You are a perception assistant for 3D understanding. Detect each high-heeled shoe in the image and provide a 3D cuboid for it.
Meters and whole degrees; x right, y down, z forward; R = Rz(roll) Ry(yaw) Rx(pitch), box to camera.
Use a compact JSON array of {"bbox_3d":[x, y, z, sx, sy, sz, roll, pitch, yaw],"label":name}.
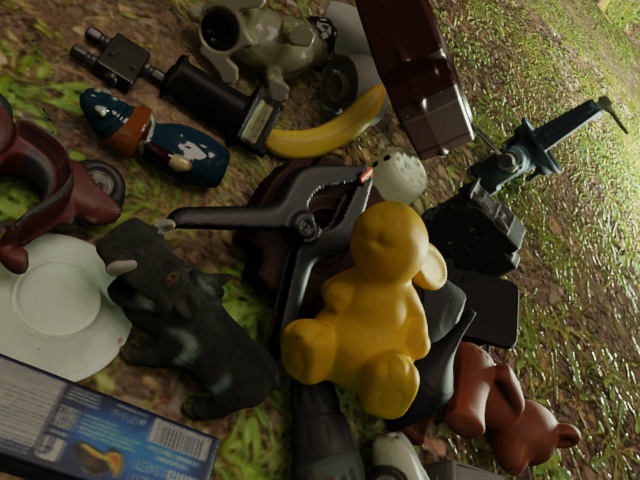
[{"bbox_3d":[0.100,0.104,0.617,0.086,0.145,0.249,32,8,-12],"label":"high-heeled shoe"}]

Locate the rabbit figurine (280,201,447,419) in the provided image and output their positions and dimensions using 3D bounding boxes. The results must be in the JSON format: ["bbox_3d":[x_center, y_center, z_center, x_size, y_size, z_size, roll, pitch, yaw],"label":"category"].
[{"bbox_3d":[0.060,0.045,0.481,0.122,0.173,0.162,20,26,27],"label":"rabbit figurine"}]

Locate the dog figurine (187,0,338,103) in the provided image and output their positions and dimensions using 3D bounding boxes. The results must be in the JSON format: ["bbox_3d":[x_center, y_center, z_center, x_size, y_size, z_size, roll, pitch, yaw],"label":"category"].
[{"bbox_3d":[-0.070,-0.277,0.725,0.172,0.121,0.191,37,27,-9],"label":"dog figurine"}]

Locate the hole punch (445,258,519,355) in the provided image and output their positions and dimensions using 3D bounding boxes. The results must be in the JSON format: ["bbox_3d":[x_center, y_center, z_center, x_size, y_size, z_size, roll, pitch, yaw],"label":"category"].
[{"bbox_3d":[0.188,0.105,0.702,0.116,0.092,0.142,17,50,8],"label":"hole punch"}]

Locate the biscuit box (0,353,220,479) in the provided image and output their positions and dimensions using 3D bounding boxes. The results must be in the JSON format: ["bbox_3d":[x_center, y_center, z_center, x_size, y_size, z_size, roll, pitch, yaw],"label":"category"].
[{"bbox_3d":[-0.176,0.140,0.381,0.202,0.063,0.059,31,47,-22],"label":"biscuit box"}]

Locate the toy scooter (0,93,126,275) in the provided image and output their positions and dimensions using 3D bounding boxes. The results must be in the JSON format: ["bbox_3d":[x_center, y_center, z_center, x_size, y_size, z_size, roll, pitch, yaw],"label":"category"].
[{"bbox_3d":[-0.252,-0.045,0.422,0.183,0.075,0.135,32,39,-24],"label":"toy scooter"}]

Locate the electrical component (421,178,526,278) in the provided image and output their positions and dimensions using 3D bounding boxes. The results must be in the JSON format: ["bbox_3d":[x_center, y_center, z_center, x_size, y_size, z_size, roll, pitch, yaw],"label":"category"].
[{"bbox_3d":[0.219,-0.005,0.764,0.134,0.115,0.058,47,46,-4],"label":"electrical component"}]

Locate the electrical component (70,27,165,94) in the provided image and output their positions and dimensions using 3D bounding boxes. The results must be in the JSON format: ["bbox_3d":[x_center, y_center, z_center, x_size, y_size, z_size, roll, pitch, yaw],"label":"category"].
[{"bbox_3d":[-0.217,-0.191,0.585,0.094,0.021,0.063,30,48,-23],"label":"electrical component"}]

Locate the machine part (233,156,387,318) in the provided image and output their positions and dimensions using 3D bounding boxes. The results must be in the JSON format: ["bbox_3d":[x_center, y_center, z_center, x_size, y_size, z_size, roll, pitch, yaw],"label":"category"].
[{"bbox_3d":[-0.001,-0.002,0.577,0.179,0.056,0.179,3,83,-25],"label":"machine part"}]

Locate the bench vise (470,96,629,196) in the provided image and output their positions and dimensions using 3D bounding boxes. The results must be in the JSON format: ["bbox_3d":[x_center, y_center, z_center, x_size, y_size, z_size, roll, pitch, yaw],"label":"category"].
[{"bbox_3d":[0.385,-0.171,0.931,0.223,0.240,0.129,4,57,-56],"label":"bench vise"}]

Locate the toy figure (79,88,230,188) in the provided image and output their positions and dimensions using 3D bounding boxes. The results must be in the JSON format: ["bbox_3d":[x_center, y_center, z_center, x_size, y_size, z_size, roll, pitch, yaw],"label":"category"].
[{"bbox_3d":[-0.168,-0.101,0.543,0.154,0.064,0.057,23,88,-22],"label":"toy figure"}]

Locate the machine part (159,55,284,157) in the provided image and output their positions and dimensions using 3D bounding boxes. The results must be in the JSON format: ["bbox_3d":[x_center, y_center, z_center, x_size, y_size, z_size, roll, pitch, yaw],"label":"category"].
[{"bbox_3d":[-0.112,-0.158,0.620,0.139,0.039,0.084,25,88,-24],"label":"machine part"}]

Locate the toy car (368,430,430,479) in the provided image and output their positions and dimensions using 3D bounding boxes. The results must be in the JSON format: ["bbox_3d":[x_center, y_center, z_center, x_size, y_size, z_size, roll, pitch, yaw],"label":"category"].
[{"bbox_3d":[0.094,0.281,0.499,0.073,0.056,0.202,49,20,-71],"label":"toy car"}]

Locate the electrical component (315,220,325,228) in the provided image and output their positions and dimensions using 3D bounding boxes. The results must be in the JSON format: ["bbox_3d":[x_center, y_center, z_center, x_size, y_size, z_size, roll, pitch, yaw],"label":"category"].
[{"bbox_3d":[-0.002,-0.058,0.662,0.075,0.048,0.119,36,48,-18],"label":"electrical component"}]

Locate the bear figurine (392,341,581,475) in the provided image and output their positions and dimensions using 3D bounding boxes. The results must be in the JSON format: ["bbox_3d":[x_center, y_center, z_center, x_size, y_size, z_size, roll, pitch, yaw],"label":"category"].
[{"bbox_3d":[0.192,0.211,0.608,0.195,0.120,0.132,47,48,-13],"label":"bear figurine"}]

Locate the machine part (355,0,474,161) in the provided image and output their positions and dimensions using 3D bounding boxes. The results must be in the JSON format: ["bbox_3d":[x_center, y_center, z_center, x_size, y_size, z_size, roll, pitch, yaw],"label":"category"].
[{"bbox_3d":[0.130,-0.225,0.711,0.200,0.087,0.201,41,34,-57],"label":"machine part"}]

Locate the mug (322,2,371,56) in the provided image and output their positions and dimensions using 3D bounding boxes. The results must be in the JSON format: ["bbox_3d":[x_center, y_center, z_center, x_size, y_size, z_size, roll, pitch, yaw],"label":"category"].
[{"bbox_3d":[0.051,-0.338,0.860,0.107,0.081,0.109,27,54,-13],"label":"mug"}]

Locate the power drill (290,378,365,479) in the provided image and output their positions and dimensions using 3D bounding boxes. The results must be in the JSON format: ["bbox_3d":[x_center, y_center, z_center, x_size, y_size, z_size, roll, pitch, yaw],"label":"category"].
[{"bbox_3d":[-0.022,0.215,0.421,0.207,0.086,0.232,20,52,-69],"label":"power drill"}]

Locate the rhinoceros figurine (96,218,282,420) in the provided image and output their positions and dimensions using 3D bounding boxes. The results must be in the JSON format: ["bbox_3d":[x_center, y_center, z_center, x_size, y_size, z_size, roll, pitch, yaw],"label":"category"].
[{"bbox_3d":[-0.111,0.068,0.443,0.190,0.112,0.073,53,43,-14],"label":"rhinoceros figurine"}]
